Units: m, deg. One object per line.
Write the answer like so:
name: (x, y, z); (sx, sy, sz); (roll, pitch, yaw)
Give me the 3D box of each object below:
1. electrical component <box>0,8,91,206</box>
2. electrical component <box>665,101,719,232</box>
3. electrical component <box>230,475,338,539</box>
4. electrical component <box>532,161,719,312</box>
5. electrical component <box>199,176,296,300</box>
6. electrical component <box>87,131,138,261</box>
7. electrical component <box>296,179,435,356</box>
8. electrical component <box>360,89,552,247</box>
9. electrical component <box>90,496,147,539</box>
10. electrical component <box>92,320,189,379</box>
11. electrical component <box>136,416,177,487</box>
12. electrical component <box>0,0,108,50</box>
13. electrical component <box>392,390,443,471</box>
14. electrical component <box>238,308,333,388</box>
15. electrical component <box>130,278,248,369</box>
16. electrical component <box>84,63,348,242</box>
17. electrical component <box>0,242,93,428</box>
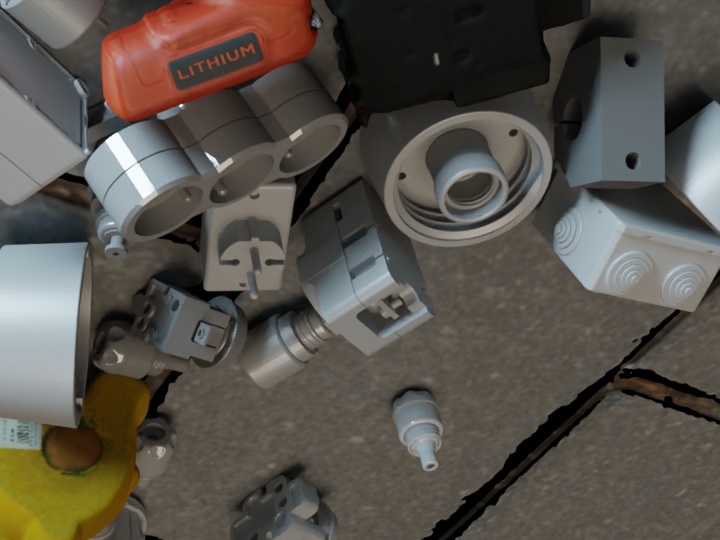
electrical component: (-0.188, -0.087, 0.531); (0.061, 0.061, 0.096); (-31, 133, 15)
electrical component: (0.234, -0.054, 0.645); (0.108, 0.108, 0.060); (31, 113, -36)
electrical component: (-0.055, 0.203, 0.852); (0.078, 0.058, 0.057); (-37, 128, 20)
electrical component: (0.165, -0.020, 0.664); (0.100, 0.099, 0.048); (11, 117, -24)
electrical component: (-0.064, -0.017, 0.622); (0.047, 0.075, 0.083); (-1, 133, -14)
electrical component: (-0.128, -0.040, 0.585); (0.040, 0.078, 0.040); (-1, 145, 0)
electrical component: (0.000, 0.000, 0.645); (0.056, 0.089, 0.050); (-33, 133, 17)
electrical component: (0.058, -0.061, 0.621); (0.108, 0.060, 0.108); (-7, 135, -8)
electrical component: (-0.203, 0.209, 0.822); (0.080, 0.051, 0.080); (-8, 135, -8)
electrical component: (-0.141, 0.054, 0.700); (0.061, 0.035, 0.035); (19, 126, -33)
electrical component: (-0.153, 0.135, 0.775); (0.035, 0.035, 0.061); (4, 135, -19)
electrical component: (-0.155, -0.138, 0.504); (0.040, 0.040, 0.078); (-34, 132, 18)
electrical component: (0.045, 0.120, 0.793); (0.035, 0.061, 0.035); (-8, 135, -8)
electrical component: (-0.046, 0.047, 0.713); (0.078, 0.040, 0.040); (-31, 133, 16)
electrical component: (-0.105, 0.035, 0.677); (0.055, 0.066, 0.048); (23, 89, -41)
electrical component: (-0.081, -0.076, 0.563); (0.138, 0.073, 0.052); (-27, 163, -27)
electrical component: (-0.190, 0.036, 0.621); (0.060, 0.108, 0.108); (4, 132, -10)
